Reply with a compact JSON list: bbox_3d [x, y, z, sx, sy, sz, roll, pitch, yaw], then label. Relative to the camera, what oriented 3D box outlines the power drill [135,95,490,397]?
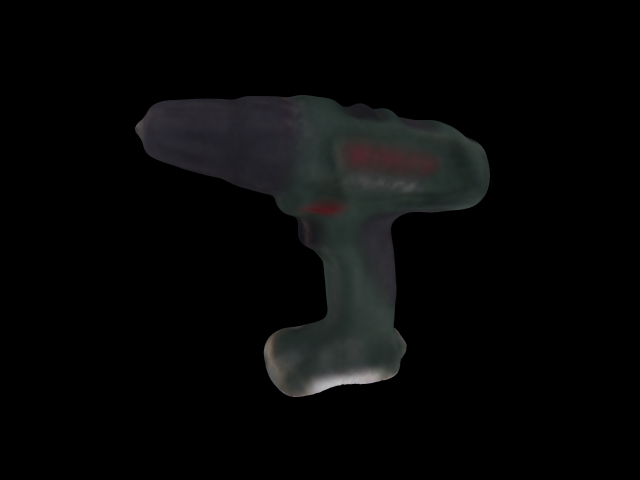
[{"bbox_3d":[0.004,0.001,0.400,0.230,0.208,0.075,-8,28,-16],"label":"power drill"}]
